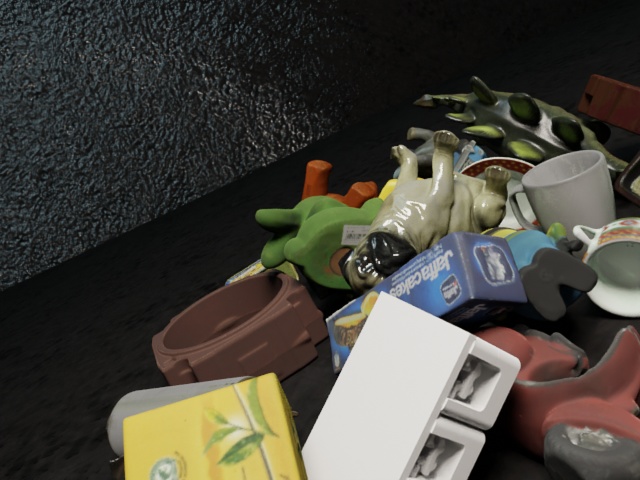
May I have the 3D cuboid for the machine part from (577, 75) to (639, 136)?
[{"bbox_3d":[0.422,-0.156,0.681,0.179,0.056,0.179,16,23,-7],"label":"machine part"}]

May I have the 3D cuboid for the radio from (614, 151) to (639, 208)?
[{"bbox_3d":[0.355,-0.045,0.426,0.131,0.073,0.230,-61,13,21],"label":"radio"}]

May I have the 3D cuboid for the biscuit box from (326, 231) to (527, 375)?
[{"bbox_3d":[0.082,0.064,0.474,0.063,0.059,0.202,8,-32,-28],"label":"biscuit box"}]

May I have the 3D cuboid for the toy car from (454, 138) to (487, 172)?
[{"bbox_3d":[0.215,-0.063,0.751,0.109,0.103,0.161,-56,-17,-14],"label":"toy car"}]

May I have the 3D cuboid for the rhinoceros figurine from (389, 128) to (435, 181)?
[{"bbox_3d":[0.173,-0.115,0.904,0.112,0.073,0.190,6,-22,-5],"label":"rhinoceros figurine"}]

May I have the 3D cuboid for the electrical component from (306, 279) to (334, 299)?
[{"bbox_3d":[0.008,0.041,0.843,0.075,0.047,0.119,-27,16,-11],"label":"electrical component"}]

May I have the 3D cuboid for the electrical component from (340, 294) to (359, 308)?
[{"bbox_3d":[0.061,0.083,0.683,0.063,0.021,0.094,-25,16,-3],"label":"electrical component"}]

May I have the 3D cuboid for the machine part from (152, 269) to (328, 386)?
[{"bbox_3d":[-0.107,0.122,0.693,0.201,0.087,0.202,-30,15,-16],"label":"machine part"}]

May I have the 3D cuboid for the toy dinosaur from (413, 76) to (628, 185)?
[{"bbox_3d":[0.303,-0.134,0.727,0.198,0.105,0.472,2,22,-47],"label":"toy dinosaur"}]

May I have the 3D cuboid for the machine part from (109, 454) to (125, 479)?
[{"bbox_3d":[-0.148,0.234,0.472,0.084,0.039,0.139,-41,34,-20],"label":"machine part"}]

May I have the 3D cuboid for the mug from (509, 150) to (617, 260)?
[{"bbox_3d":[0.266,-0.029,0.583,0.110,0.107,0.081,-14,19,43],"label":"mug"}]

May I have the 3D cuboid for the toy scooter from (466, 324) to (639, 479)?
[{"bbox_3d":[0.169,0.099,0.384,0.135,0.075,0.184,-29,19,-20],"label":"toy scooter"}]

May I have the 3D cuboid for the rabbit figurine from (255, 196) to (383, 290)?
[{"bbox_3d":[-0.001,-0.002,0.706,0.159,0.121,0.170,-8,22,-10],"label":"rabbit figurine"}]

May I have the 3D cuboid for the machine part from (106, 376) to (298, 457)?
[{"bbox_3d":[-0.132,0.184,0.546,0.243,0.079,0.079,-15,19,31],"label":"machine part"}]

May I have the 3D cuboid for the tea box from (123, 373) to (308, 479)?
[{"bbox_3d":[-0.047,0.173,0.297,0.098,0.068,0.170,-17,56,-5],"label":"tea box"}]

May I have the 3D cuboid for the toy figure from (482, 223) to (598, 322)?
[{"bbox_3d":[0.188,0.026,0.497,0.082,0.089,0.180,-20,-5,7],"label":"toy figure"}]

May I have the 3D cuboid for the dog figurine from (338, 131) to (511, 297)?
[{"bbox_3d":[0.122,0.003,0.593,0.190,0.172,0.121,-66,15,-17],"label":"dog figurine"}]

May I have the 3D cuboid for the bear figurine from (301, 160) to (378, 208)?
[{"bbox_3d":[0.057,-0.060,0.873,0.120,0.131,0.196,34,31,25],"label":"bear figurine"}]
